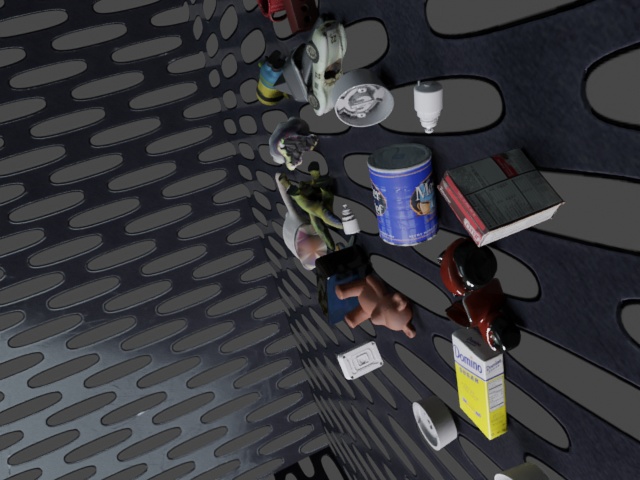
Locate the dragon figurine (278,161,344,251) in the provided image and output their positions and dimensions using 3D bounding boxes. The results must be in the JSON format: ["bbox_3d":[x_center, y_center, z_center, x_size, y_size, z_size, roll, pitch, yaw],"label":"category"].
[{"bbox_3d":[0.004,-0.072,1.435,0.419,0.122,0.237,59,177,49],"label":"dragon figurine"}]

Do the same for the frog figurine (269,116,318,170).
[{"bbox_3d":[-0.083,-0.275,1.411,0.162,0.122,0.135,-119,47,-62],"label":"frog figurine"}]

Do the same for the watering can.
[{"bbox_3d":[-0.072,-0.046,1.697,0.227,0.104,0.342,-144,35,-64],"label":"watering can"}]
